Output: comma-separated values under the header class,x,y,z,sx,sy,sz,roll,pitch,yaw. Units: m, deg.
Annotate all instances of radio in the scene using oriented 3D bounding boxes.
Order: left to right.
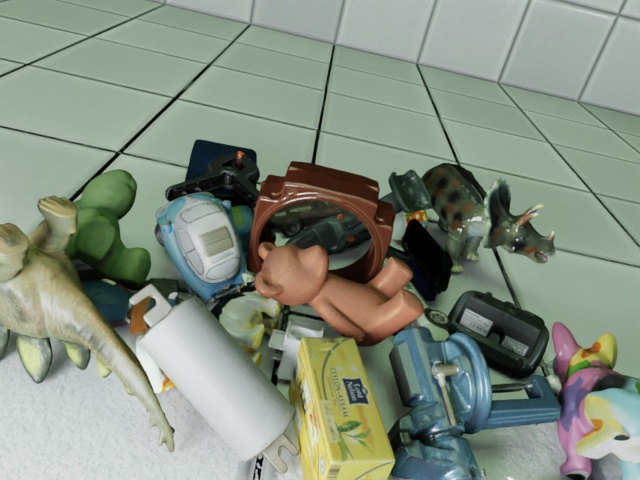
class,x,y,z,sx,sy,sz,roll,pitch,yaw
radio,-0.189,-0.109,1.026,0.131,0.073,0.230,8,33,-12

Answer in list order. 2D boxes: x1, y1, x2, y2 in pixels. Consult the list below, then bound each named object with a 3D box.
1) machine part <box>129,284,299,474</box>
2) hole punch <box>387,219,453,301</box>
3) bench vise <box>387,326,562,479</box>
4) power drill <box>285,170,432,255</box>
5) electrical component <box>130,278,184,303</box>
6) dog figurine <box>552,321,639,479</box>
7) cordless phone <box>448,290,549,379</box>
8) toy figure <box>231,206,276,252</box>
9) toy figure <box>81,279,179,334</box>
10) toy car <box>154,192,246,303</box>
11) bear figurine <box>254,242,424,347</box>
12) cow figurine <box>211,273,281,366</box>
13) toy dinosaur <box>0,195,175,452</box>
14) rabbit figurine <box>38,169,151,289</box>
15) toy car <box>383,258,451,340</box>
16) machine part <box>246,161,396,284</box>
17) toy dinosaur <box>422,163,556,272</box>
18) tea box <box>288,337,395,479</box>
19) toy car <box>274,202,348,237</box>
class,x,y,z,sx,sy,sz,roll,pitch,yaw
machine part,-0.107,0.143,0.568,0.243,0.079,0.079,49,36,0
hole punch,0.160,0.044,0.920,0.115,0.092,0.142,46,29,-6
bench vise,0.188,0.199,0.632,0.241,0.128,0.224,0,37,-15
power drill,0.073,-0.034,0.909,0.232,0.207,0.086,-16,73,-52
electrical component,-0.221,0.077,0.753,0.094,0.021,0.063,5,31,-14
dog figurine,0.355,0.184,0.674,0.109,0.191,0.219,10,46,5
cordless phone,0.288,0.126,0.847,0.147,0.088,0.184,27,22,22
toy figure,-0.165,-0.015,0.874,0.180,0.082,0.089,-9,18,-22
toy figure,-0.248,0.087,0.689,0.154,0.064,0.058,12,2,-8
toy car,-0.161,0.005,0.758,0.109,0.103,0.161,-22,87,-24
bear figurine,0.019,0.053,0.705,0.195,0.132,0.120,38,22,-18
cow figurine,-0.103,0.098,0.728,0.098,0.068,0.167,12,29,8
toy dinosaur,-0.322,0.047,0.587,0.472,0.198,0.105,34,36,20
rabbit figurine,-0.310,-0.016,0.760,0.159,0.121,0.170,-16,52,30
toy car,0.129,0.105,0.799,0.056,0.073,0.202,-1,34,-25
machine part,-0.002,-0.002,0.798,0.201,0.200,0.087,13,32,-3
toy dinosaur,0.264,-0.077,1.040,0.131,0.192,0.405,-2,35,-29
tea box,0.016,0.196,0.582,0.068,0.098,0.170,4,34,-16
toy car,-0.014,-0.054,1.027,0.202,0.053,0.089,-6,40,-33
